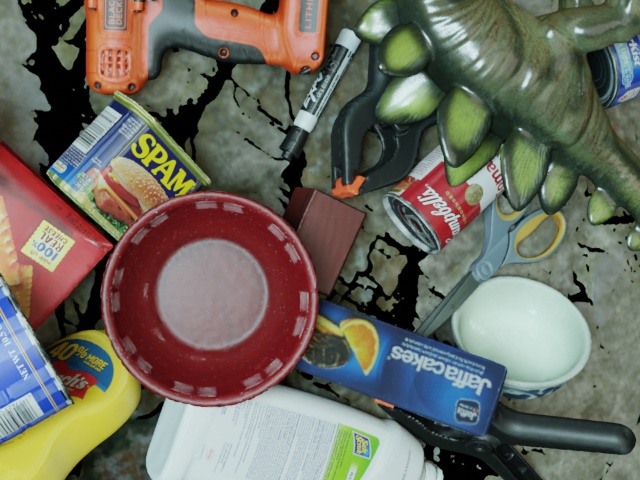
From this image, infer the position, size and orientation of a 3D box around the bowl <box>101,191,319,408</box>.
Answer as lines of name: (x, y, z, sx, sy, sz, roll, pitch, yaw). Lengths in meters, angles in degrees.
bowl: (-0.083, 0.043, 0.815, 0.162, 0.055, 0.162, 0, 91, -4)

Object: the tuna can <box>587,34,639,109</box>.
tuna can: (0.251, -0.160, 0.946, 0.033, 0.086, 0.086, -21, 101, -16)

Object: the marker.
marker: (-0.001, -0.121, 0.894, 0.020, 0.020, 0.121, 30, 84, -20)

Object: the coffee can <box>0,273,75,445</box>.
coffee can: (-0.249, 0.100, 0.702, 0.140, 0.103, 0.103, -30, 103, -15)

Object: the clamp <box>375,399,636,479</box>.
clamp: (0.145, 0.172, 0.933, 0.210, 0.165, 0.036, 19, 54, 0)

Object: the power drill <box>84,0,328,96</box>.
power drill: (-0.087, -0.200, 0.820, 0.187, 0.057, 0.184, 2, 101, -6)

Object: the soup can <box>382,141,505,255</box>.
soup can: (0.113, -0.045, 0.915, 0.102, 0.069, 0.068, -42, 106, -13)

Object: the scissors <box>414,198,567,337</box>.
scissors: (0.138, 0.006, 0.936, 0.201, 0.016, 0.096, -26, 95, -29)

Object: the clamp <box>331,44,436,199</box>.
clamp: (0.068, -0.100, 0.901, 0.120, 0.039, 0.171, 28, 74, -16)

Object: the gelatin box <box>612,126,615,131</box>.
gelatin box: (0.205, -0.080, 0.942, 0.089, 0.073, 0.030, -9, 96, -19)

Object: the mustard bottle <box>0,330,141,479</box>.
mustard bottle: (-0.191, 0.122, 0.797, 0.191, 0.096, 0.058, -45, 136, -37)

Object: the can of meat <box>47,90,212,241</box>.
can of meat: (-0.146, -0.048, 0.814, 0.084, 0.058, 0.102, -48, 136, -8)

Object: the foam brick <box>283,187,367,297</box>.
foam brick: (-0.006, 0.001, 0.884, 0.051, 0.053, 0.078, 26, 86, -20)

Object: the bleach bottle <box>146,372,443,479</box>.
bleach bottle: (-0.010, 0.182, 0.892, 0.250, 0.068, 0.102, 21, 88, -22)

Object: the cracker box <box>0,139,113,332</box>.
cracker box: (-0.284, 0.025, 0.775, 0.164, 0.072, 0.213, 45, 80, -17)
